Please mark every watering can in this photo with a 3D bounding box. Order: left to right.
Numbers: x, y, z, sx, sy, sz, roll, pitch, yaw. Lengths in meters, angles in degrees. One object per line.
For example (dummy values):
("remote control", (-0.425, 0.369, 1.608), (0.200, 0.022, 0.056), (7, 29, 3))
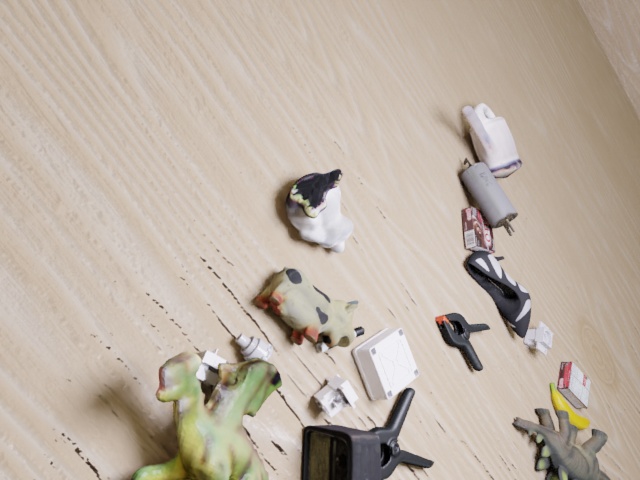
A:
("watering can", (0.470, -0.274, 1.428), (0.350, 0.103, 0.225), (-18, 87, -59))

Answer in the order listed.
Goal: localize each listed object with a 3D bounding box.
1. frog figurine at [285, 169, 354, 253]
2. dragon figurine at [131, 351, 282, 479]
("frog figurine", (0.003, -0.051, 1.020), (0.156, 0.122, 0.140), (69, 26, -51))
("dragon figurine", (-0.116, 0.301, 0.773), (0.403, 0.122, 0.247), (49, 56, -39))
